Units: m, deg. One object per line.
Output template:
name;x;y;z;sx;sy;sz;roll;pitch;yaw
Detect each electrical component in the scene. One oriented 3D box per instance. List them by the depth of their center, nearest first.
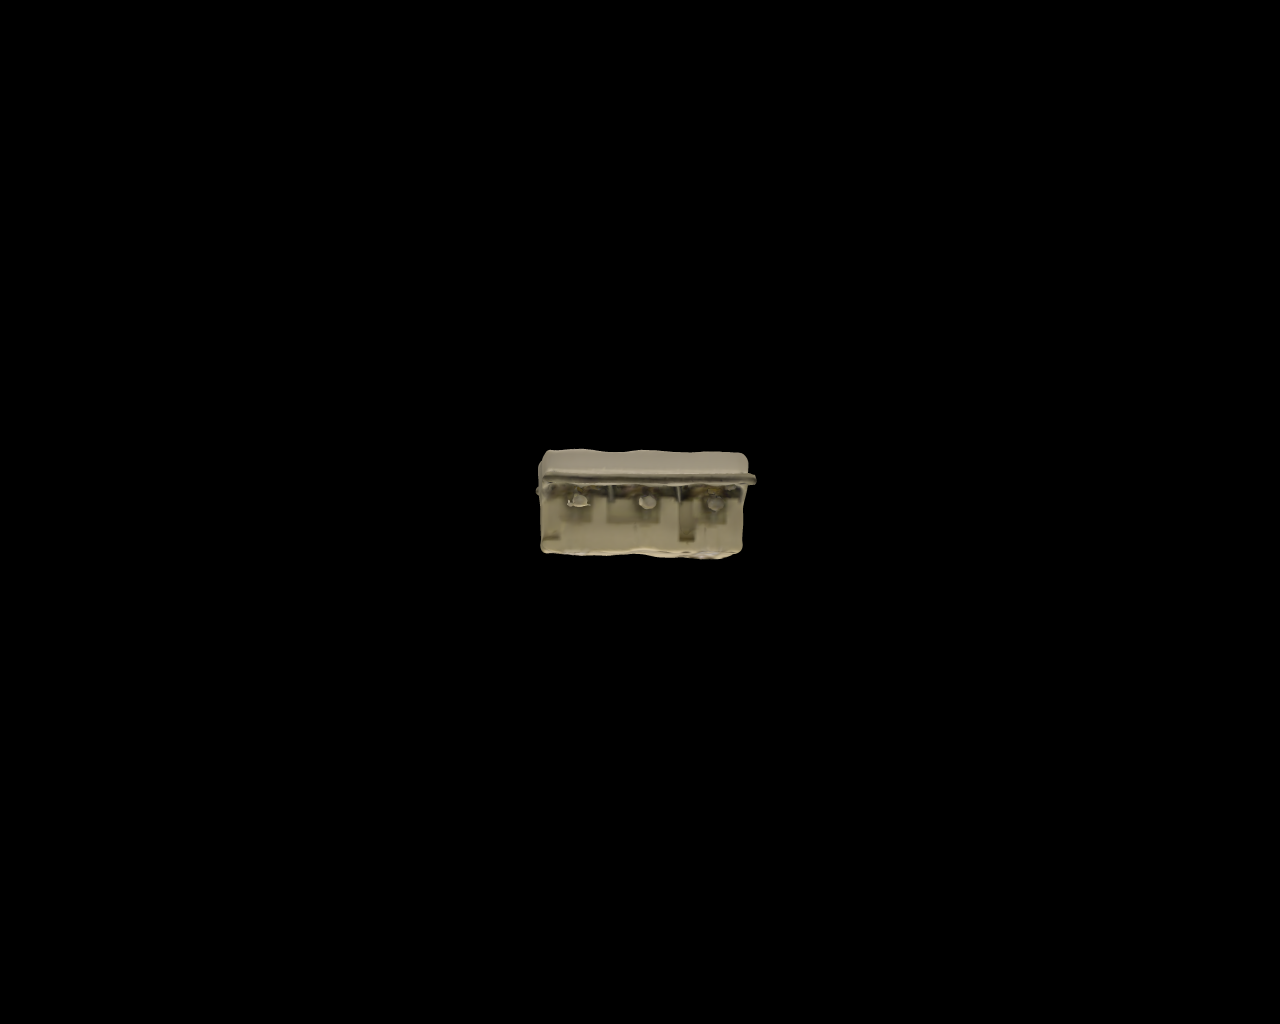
electrical component;0.001;-0.003;0.650;0.121;0.063;0.078;1;-7;-9
